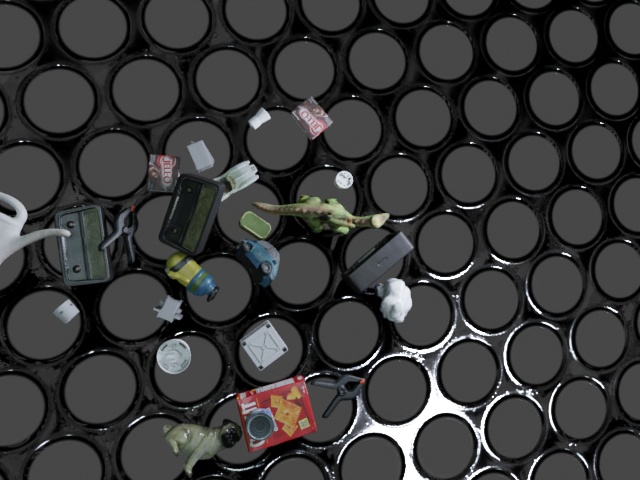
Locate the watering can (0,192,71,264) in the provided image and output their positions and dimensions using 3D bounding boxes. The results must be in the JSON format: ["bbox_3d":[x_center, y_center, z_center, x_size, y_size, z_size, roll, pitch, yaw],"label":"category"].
[{"bbox_3d":[-0.891,-0.007,1.442,0.348,0.103,0.226,23,81,9],"label":"watering can"}]

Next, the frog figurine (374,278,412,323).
[{"bbox_3d":[0.242,0.191,1.616,0.122,0.159,0.138,6,86,-11],"label":"frog figurine"}]

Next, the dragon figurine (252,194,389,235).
[{"bbox_3d":[0.005,-0.078,1.560,0.410,0.243,0.122,4,92,-12],"label":"dragon figurine"}]
